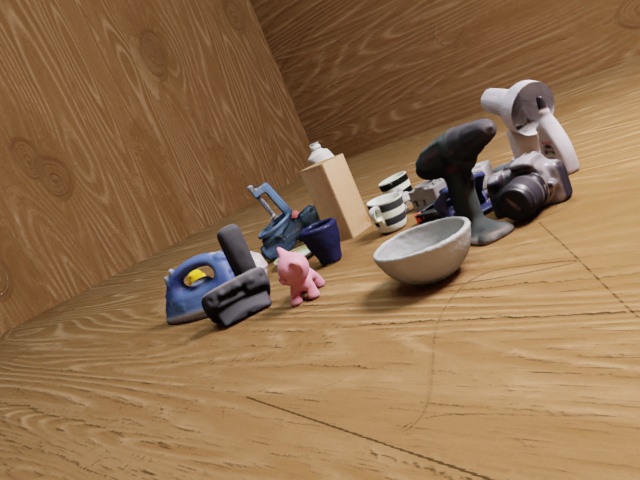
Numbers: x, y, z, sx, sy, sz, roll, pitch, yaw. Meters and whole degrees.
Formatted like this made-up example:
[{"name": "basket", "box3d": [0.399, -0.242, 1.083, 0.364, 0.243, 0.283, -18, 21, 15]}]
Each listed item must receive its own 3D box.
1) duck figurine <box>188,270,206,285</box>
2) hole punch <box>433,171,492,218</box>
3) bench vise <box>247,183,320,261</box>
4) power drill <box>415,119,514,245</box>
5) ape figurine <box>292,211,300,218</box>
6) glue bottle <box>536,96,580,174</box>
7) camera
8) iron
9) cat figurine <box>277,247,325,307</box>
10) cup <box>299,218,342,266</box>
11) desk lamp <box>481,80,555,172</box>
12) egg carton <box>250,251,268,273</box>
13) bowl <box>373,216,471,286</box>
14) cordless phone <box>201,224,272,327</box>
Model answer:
[{"name": "duck figurine", "box3d": [-0.309, 0.119, 1.461, 0.077, 0.086, 0.104, -21, 11, 14]}, {"name": "hole punch", "box3d": [0.292, -0.089, 1.194, 0.109, 0.091, 0.101, -26, 11, -11]}, {"name": "bench vise", "box3d": [-0.101, -0.075, 1.604, 0.208, 0.220, 0.121, -28, 12, -24]}, {"name": "power drill", "box3d": [0.259, -0.100, 1.005, 0.076, 0.208, 0.229, -27, 12, -19]}, {"name": "ape figurine", "box3d": [-0.059, -0.045, 1.712, 0.078, 0.092, 0.076, -30, 13, -29]}, {"name": "glue bottle", "box3d": [0.486, -0.221, 1.204, 0.037, 0.173, 0.078, -26, 11, -12]}, {"name": "camera", "box3d": [0.364, -0.095, 1.050, 0.142, 0.101, 0.137, -12, 16, 46]}, {"name": "iron", "box3d": [-0.285, 0.103, 1.344, 0.257, 0.141, 0.119, -20, 12, 20]}, {"name": "cat figurine", "box3d": [-0.046, 0.060, 1.115, 0.067, 0.118, 0.128, -21, 11, 10]}, {"name": "cup", "box3d": [0.012, 0.005, 1.319, 0.091, 0.095, 0.118, -21, 11, 15]}, {"name": "desk lamp", "box3d": [0.465, -0.266, 1.356, 0.118, 0.214, 0.203, -26, 11, -12]}, {"name": "egg carton", "box3d": [-0.192, 0.078, 1.461, 0.107, 0.069, 0.150, -27, 12, -19]}, {"name": "bowl", "box3d": [0.174, 0.027, 0.928, 0.167, 0.075, 0.167, -23, 11, 5]}, {"name": "cordless phone", "box3d": [-0.191, 0.071, 1.182, 0.148, 0.185, 0.094, -28, 12, -21]}]
